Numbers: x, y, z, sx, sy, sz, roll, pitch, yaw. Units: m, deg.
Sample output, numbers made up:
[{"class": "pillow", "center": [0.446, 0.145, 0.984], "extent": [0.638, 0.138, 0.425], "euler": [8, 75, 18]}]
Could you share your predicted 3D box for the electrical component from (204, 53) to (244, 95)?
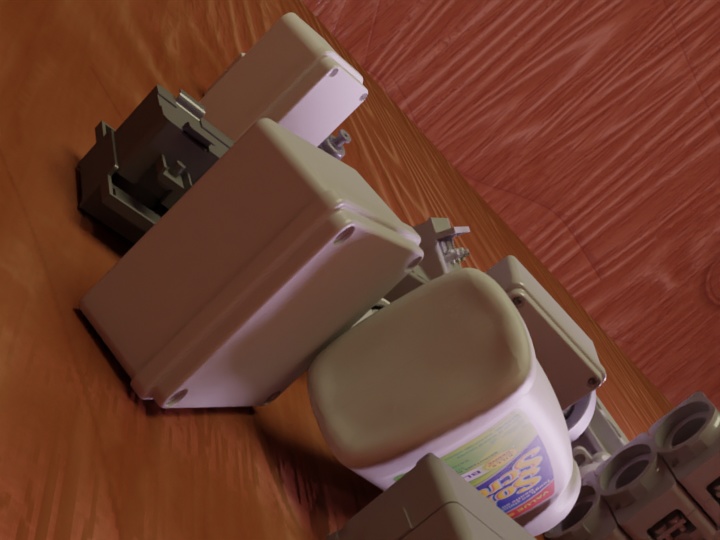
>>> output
[{"class": "electrical component", "center": [-0.096, -0.144, 0.894], "extent": [0.055, 0.047, 0.055], "euler": [47, 11, -12]}]

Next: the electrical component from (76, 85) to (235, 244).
[{"class": "electrical component", "center": [-0.070, -0.030, 0.532], "extent": [0.121, 0.063, 0.078], "euler": [37, 16, -32]}]

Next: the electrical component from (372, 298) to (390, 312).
[{"class": "electrical component", "center": [0.006, 0.036, 0.645], "extent": [0.043, 0.043, 0.062], "euler": [47, -15, -13]}]

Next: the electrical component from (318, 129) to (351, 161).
[{"class": "electrical component", "center": [-0.039, -0.081, 0.842], "extent": [0.040, 0.078, 0.040], "euler": [39, 28, -25]}]

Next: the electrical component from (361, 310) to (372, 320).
[{"class": "electrical component", "center": [-0.022, 0.029, 0.596], "extent": [0.045, 0.045, 0.055], "euler": [53, 12, 22]}]

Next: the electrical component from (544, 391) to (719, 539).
[{"class": "electrical component", "center": [0.209, 0.162, 0.770], "extent": [0.061, 0.150, 0.089], "euler": [48, 11, -10]}]

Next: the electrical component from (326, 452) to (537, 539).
[{"class": "electrical component", "center": [0.042, 0.134, 0.441], "extent": [0.096, 0.062, 0.061], "euler": [43, 12, -30]}]

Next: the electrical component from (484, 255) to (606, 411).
[{"class": "electrical component", "center": [0.106, 0.064, 0.798], "extent": [0.108, 0.109, 0.056], "euler": [45, 20, -20]}]

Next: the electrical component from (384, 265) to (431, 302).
[{"class": "electrical component", "center": [0.000, 0.000, 0.740], "extent": [0.061, 0.061, 0.096], "euler": [55, 12, 28]}]

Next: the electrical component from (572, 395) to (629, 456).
[{"class": "electrical component", "center": [0.216, 0.164, 1.026], "extent": [0.079, 0.063, 0.121], "euler": [41, 14, -37]}]

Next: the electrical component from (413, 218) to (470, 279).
[{"class": "electrical component", "center": [0.067, -0.014, 1.044], "extent": [0.121, 0.079, 0.063], "euler": [-12, 83, -78]}]

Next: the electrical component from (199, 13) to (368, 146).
[{"class": "electrical component", "center": [-0.058, -0.121, 0.791], "extent": [0.057, 0.113, 0.078], "euler": [50, 10, 20]}]

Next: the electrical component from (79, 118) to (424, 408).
[{"class": "electrical component", "center": [-0.040, 0.003, 0.446], "extent": [0.056, 0.109, 0.109], "euler": [49, 10, 18]}]

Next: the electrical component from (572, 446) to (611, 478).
[{"class": "electrical component", "center": [0.200, 0.188, 0.900], "extent": [0.078, 0.058, 0.057], "euler": [51, 8, 8]}]

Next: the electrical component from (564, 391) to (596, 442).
[{"class": "electrical component", "center": [0.143, 0.100, 0.879], "extent": [0.099, 0.099, 0.064], "euler": [55, 6, 29]}]
